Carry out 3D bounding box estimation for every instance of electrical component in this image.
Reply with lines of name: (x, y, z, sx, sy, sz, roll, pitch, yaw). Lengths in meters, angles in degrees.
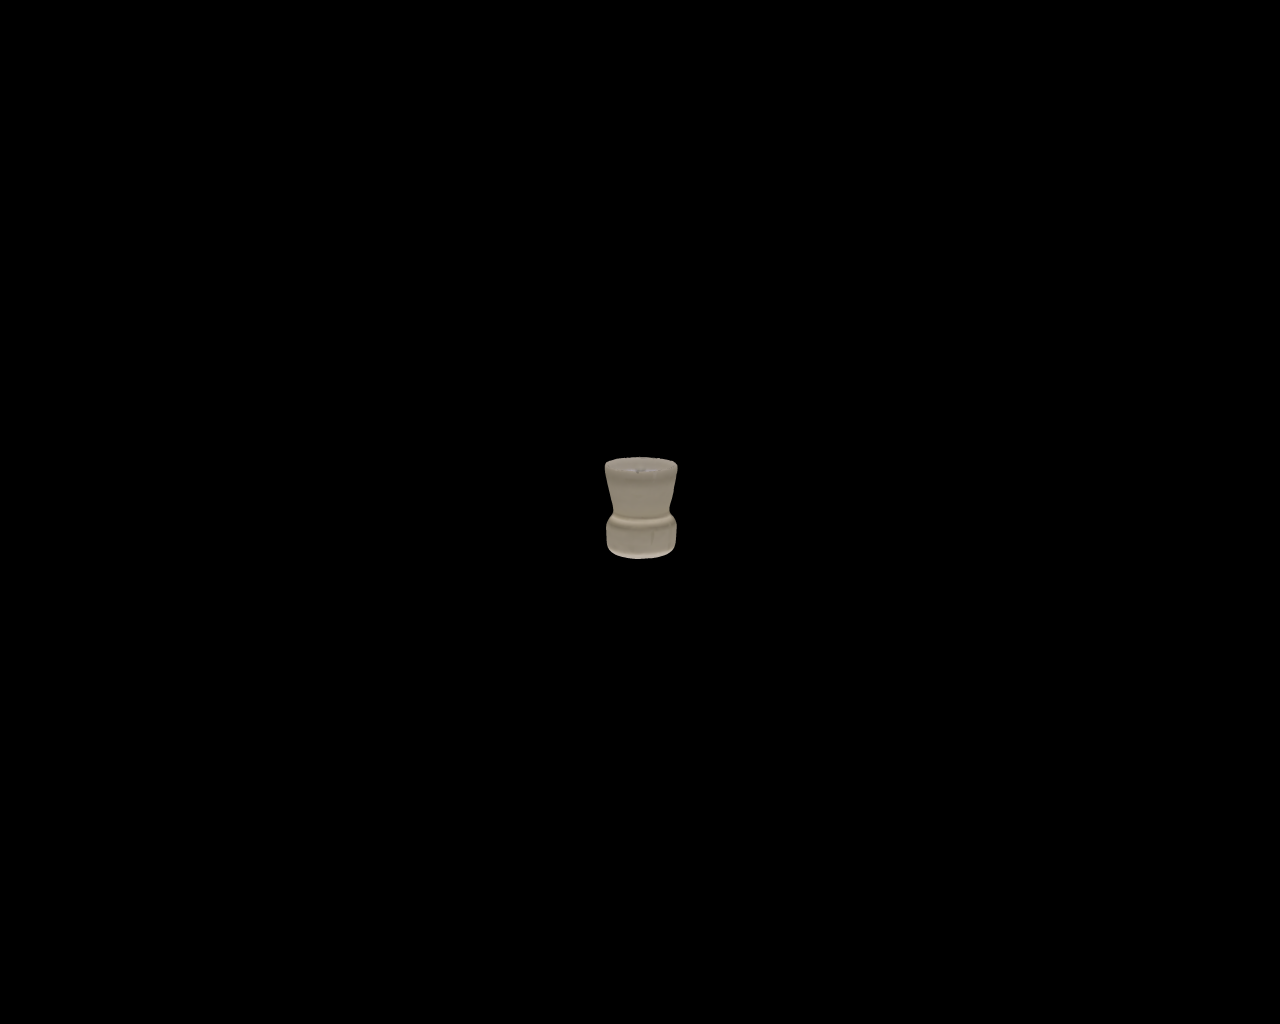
electrical component: (0.001, -0.003, 0.650, 0.045, 0.055, 0.045, 0, 14, 0)
